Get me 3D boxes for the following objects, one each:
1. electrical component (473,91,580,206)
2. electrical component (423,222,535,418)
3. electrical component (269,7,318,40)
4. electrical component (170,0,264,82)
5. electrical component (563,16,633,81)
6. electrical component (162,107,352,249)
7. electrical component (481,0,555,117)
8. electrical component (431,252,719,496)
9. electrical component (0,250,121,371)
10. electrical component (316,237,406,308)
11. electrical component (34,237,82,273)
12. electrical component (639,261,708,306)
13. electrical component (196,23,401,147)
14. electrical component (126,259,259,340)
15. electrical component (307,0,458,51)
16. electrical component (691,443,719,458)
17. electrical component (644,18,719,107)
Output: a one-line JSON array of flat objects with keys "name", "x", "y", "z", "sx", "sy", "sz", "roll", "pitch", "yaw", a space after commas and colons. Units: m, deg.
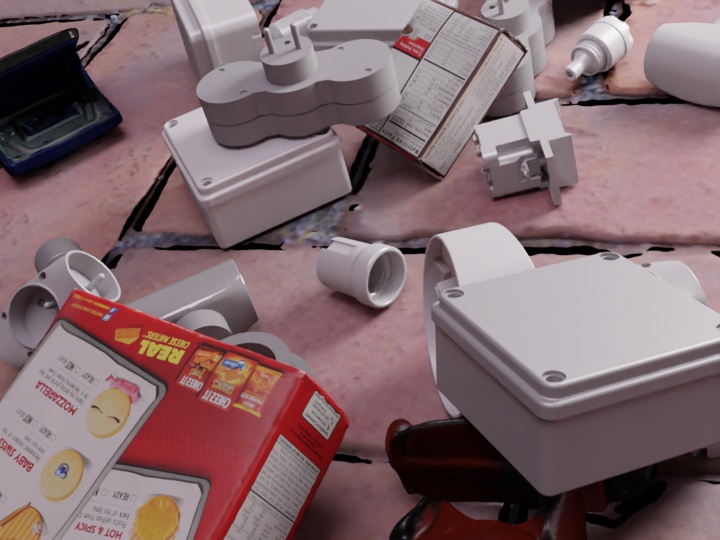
[{"name": "electrical component", "x": 0.113, "y": -0.081, "z": 0.742, "sx": 0.064, "sy": 0.042, "sz": 0.081, "roll": -15, "pitch": 40, "yaw": 7}, {"name": "electrical component", "x": 0.064, "y": 0.025, "z": 0.599, "sx": 0.064, "sy": 0.099, "sz": 0.099, "roll": -19, "pitch": 40, "yaw": -13}, {"name": "electrical component", "x": -0.043, "y": -0.208, "z": 0.934, "sx": 0.078, "sy": 0.040, "sz": 0.040, "roll": -31, "pitch": 43, "yaw": -16}, {"name": "electrical component", "x": -0.121, "y": -0.200, "z": 0.922, "sx": 0.057, "sy": 0.078, "sz": 0.113, "roll": -19, "pitch": 41, "yaw": -8}, {"name": "electrical component", "x": 0.178, "y": -0.165, "z": 0.818, "sx": 0.061, "sy": 0.035, "sz": 0.035, "roll": -41, "pitch": 47, "yaw": -23}, {"name": "electrical component", "x": -0.077, "y": -0.082, "z": 0.793, "sx": 0.109, "sy": 0.056, "sz": 0.108, "roll": -25, "pitch": 42, "yaw": -10}, {"name": "electrical component", "x": 0.115, "y": -0.188, "z": 0.835, "sx": 0.052, "sy": 0.073, "sz": 0.138, "roll": 3, "pitch": 44, "yaw": 21}, {"name": "electrical component", "x": 0.104, "y": 0.044, "z": 0.505, "sx": 0.109, "sy": 0.056, "sz": 0.109, "roll": -13, "pitch": 26, "yaw": -20}, {"name": "electrical component", "x": -0.185, "y": 0.042, "z": 0.690, "sx": 0.077, "sy": 0.044, "sz": 0.079, "roll": -42, "pitch": 78, "yaw": 17}, {"name": "electrical component", "x": 0.000, "y": 0.000, "z": 0.691, "sx": 0.046, "sy": 0.040, "sz": 0.040, "roll": 17, "pitch": 51, "yaw": 41}, {"name": "electrical component", "x": -0.203, "y": 0.005, "z": 0.751, "sx": 0.044, "sy": 0.044, "sz": 0.065, "roll": -29, "pitch": 37, "yaw": -14}, {"name": "electrical component", "x": 0.146, "y": 0.017, "z": 0.618, "sx": 0.077, "sy": 0.044, "sz": 0.079, "roll": -20, "pitch": 41, "yaw": -5}, {"name": "electrical component", "x": -0.046, "y": -0.136, "z": 0.740, "sx": 0.138, "sy": 0.073, "sz": 0.052, "roll": -8, "pitch": 41, "yaw": 9}, {"name": "electrical component", "x": -0.102, "y": 0.038, "z": 0.677, "sx": 0.077, "sy": 0.044, "sz": 0.079, "roll": -24, "pitch": 41, "yaw": -9}, {"name": "electrical component", "x": 0.021, "y": -0.191, "z": 0.881, "sx": 0.113, "sy": 0.057, "sz": 0.078, "roll": 5, "pitch": 45, "yaw": 23}, {"name": "electrical component", "x": 0.176, "y": 0.069, "z": 0.550, "sx": 0.040, "sy": 0.046, "sz": 0.040, "roll": -9, "pitch": 41, "yaw": 8}, {"name": "electrical component", "x": 0.260, "y": -0.157, "z": 0.776, "sx": 0.077, "sy": 0.043, "sz": 0.079, "roll": 25, "pitch": 56, "yaw": 38}]
